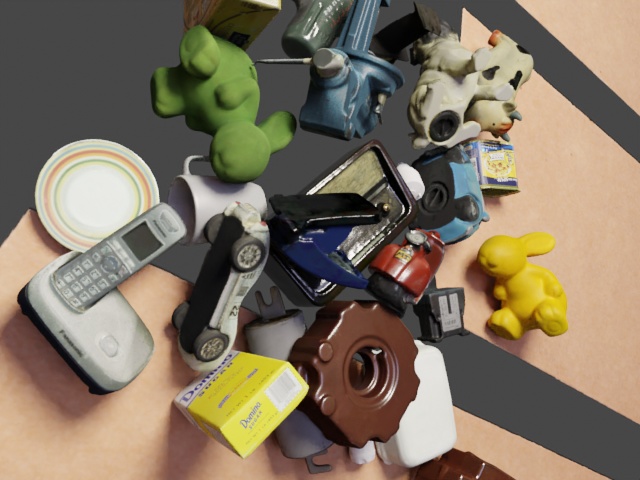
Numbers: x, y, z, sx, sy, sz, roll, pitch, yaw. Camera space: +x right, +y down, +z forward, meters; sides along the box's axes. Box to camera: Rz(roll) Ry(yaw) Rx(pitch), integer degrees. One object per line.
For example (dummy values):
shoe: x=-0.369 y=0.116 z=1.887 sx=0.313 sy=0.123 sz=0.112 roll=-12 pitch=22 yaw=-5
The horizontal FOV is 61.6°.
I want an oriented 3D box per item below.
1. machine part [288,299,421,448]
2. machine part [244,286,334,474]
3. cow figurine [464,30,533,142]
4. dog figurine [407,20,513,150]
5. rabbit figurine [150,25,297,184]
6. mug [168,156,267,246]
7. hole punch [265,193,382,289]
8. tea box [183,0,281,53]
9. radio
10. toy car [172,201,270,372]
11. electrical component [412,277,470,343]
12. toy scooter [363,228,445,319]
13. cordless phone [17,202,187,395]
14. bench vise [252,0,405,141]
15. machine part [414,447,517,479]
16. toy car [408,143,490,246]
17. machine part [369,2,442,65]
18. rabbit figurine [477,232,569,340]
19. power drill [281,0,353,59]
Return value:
machine part: x=0.048 y=0.159 z=0.653 sx=0.179 sy=0.056 sz=0.179 roll=7 pitch=78 yaw=-36
machine part: x=-0.036 y=0.177 z=0.672 sx=0.079 sy=0.079 sz=0.243 roll=-18 pitch=94 yaw=-29
cow figurine: x=0.286 y=-0.242 z=0.875 sx=0.127 sy=0.085 sz=0.195 roll=33 pitch=64 yaw=14
dog figurine: x=0.170 y=-0.238 z=0.821 sx=0.172 sy=0.191 sz=0.121 roll=-36 pitch=130 yaw=4
rabbit figurine: x=-0.109 y=-0.135 z=0.643 sx=0.159 sy=0.121 sz=0.170 roll=11 pitch=54 yaw=-55
mug: x=-0.124 y=-0.049 z=0.657 sx=0.107 sy=0.081 sz=0.109 roll=-4 pitch=71 yaw=-38
hole punch: x=-0.001 y=-0.002 z=0.606 sx=0.116 sy=0.142 sz=0.092 roll=0 pitch=111 yaw=-13
tea box: x=-0.109 y=-0.283 z=0.634 sx=0.068 sy=0.170 sz=0.098 roll=3 pitch=84 yaw=-27
radio: x=0.022 y=-0.020 z=0.729 sx=0.229 sy=0.073 sz=0.131 roll=-41 pitch=103 yaw=-24
toy car: x=-0.111 y=0.053 z=0.605 sx=0.056 sy=0.074 sz=0.201 roll=10 pitch=110 yaw=-44
electrical component: x=0.181 y=0.092 z=0.820 sx=0.075 sy=0.048 sz=0.119 roll=-3 pitch=87 yaw=-30
toy scooter: x=0.122 y=0.033 z=0.724 sx=0.075 sy=0.183 sz=0.135 roll=32 pitch=84 yaw=19
cordless phone: x=-0.205 y=0.057 z=0.582 sx=0.184 sy=0.089 sz=0.146 roll=-40 pitch=103 yaw=-24
bench vise: x=0.045 y=-0.241 z=0.696 sx=0.223 sy=0.129 sz=0.240 roll=20 pitch=87 yaw=-61
machine part: x=0.206 y=0.417 z=0.765 sx=0.201 sy=0.087 sz=0.201 roll=38 pitch=71 yaw=-25
toy car: x=0.202 y=-0.061 z=0.826 sx=0.103 sy=0.109 sz=0.161 roll=19 pitch=62 yaw=-43
machine part: x=0.116 y=-0.291 z=0.776 sx=0.084 sy=0.139 sz=0.039 roll=7 pitch=80 yaw=-28
rabbit figurine: x=0.324 y=0.054 z=0.862 sx=0.173 sy=0.122 sz=0.162 roll=46 pitch=61 yaw=-16
power drill: x=-0.024 y=-0.380 z=0.752 sx=0.207 sy=0.086 sz=0.232 roll=35 pitch=71 yaw=-29
